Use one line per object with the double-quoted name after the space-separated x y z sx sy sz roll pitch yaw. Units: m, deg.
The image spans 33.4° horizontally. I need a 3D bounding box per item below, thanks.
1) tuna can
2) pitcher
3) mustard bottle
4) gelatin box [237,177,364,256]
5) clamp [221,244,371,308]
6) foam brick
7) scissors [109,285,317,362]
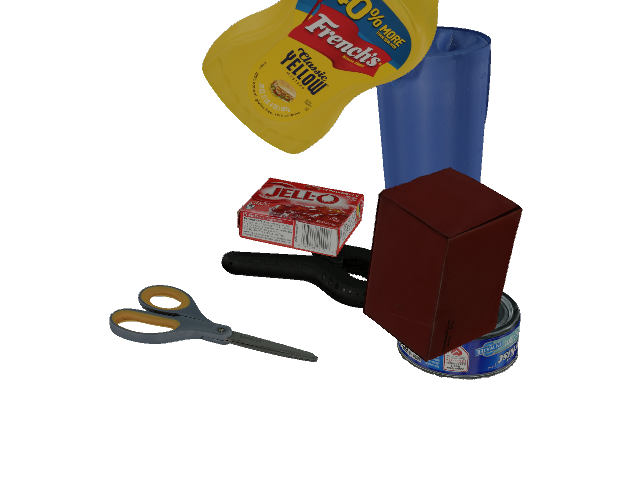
0.097 0.061 0.750 0.086 0.034 0.086 0 26 0 "tuna can"
0.138 -0.126 1.256 0.149 0.243 0.145 -4 26 -2 "pitcher"
0.018 -0.139 0.691 0.192 0.096 0.058 -34 23 33 "mustard bottle"
-0.016 -0.022 0.899 0.089 0.030 0.073 12 28 15 "gelatin box"
0.003 0.030 1.192 0.210 0.036 0.164 28 35 18 "clamp"
0.060 0.011 0.541 0.052 0.078 0.051 -20 42 -34 "foam brick"
-0.101 0.079 1.035 0.201 0.016 0.096 5 31 0 "scissors"
